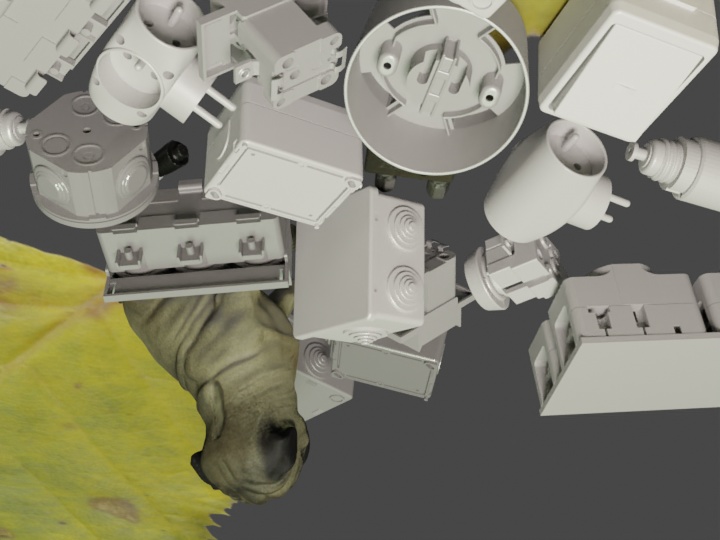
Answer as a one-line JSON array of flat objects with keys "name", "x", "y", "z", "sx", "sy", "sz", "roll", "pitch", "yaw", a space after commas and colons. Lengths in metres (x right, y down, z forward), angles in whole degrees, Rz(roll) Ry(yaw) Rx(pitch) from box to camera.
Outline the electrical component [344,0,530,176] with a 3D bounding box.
[{"name": "electrical component", "x": 0.044, "y": -0.108, "z": 0.587, "sx": 0.099, "sy": 0.064, "sz": 0.099, "roll": 8, "pitch": 142, "yaw": 6}]

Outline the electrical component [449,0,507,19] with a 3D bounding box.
[{"name": "electrical component", "x": 0.053, "y": -0.176, "z": 0.506, "sx": 0.100, "sy": 0.048, "sz": 0.100, "roll": 24, "pitch": 141, "yaw": -22}]

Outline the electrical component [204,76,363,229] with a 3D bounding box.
[{"name": "electrical component", "x": -0.041, "y": -0.073, "z": 0.668, "sx": 0.096, "sy": 0.061, "sz": 0.062, "roll": 15, "pitch": 146, "yaw": -25}]

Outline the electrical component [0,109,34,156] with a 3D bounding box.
[{"name": "electrical component", "x": -0.245, "y": -0.089, "z": 0.693, "sx": 0.078, "sy": 0.040, "sz": 0.040, "roll": -3, "pitch": 144, "yaw": 14}]

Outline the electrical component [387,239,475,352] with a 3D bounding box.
[{"name": "electrical component", "x": 0.042, "y": 0.016, "z": 0.764, "sx": 0.042, "sy": 0.081, "sz": 0.063, "roll": 26, "pitch": 130, "yaw": 38}]

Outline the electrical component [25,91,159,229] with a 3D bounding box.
[{"name": "electrical component", "x": -0.168, "y": -0.069, "z": 0.675, "sx": 0.080, "sy": 0.080, "sz": 0.051, "roll": 7, "pitch": 140, "yaw": 1}]

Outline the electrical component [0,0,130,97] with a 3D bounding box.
[{"name": "electrical component", "x": -0.165, "y": -0.150, "z": 0.570, "sx": 0.079, "sy": 0.063, "sz": 0.121, "roll": 28, "pitch": 140, "yaw": -28}]

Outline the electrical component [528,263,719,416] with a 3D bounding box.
[{"name": "electrical component", "x": 0.225, "y": 0.048, "z": 0.761, "sx": 0.186, "sy": 0.060, "sz": 0.105, "roll": -1, "pitch": 147, "yaw": -9}]

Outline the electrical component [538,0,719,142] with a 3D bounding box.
[{"name": "electrical component", "x": 0.141, "y": -0.119, "z": 0.562, "sx": 0.062, "sy": 0.061, "sz": 0.096, "roll": 17, "pitch": 144, "yaw": -14}]

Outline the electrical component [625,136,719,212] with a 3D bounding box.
[{"name": "electrical component", "x": 0.199, "y": -0.062, "z": 0.652, "sx": 0.078, "sy": 0.040, "sz": 0.040, "roll": 14, "pitch": 145, "yaw": -11}]

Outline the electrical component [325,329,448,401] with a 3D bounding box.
[{"name": "electrical component", "x": 0.018, "y": 0.051, "z": 0.837, "sx": 0.096, "sy": 0.061, "sz": 0.061, "roll": 14, "pitch": 146, "yaw": 4}]

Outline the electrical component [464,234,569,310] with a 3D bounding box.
[{"name": "electrical component", "x": 0.107, "y": 0.000, "z": 0.755, "sx": 0.055, "sy": 0.048, "sz": 0.066, "roll": -24, "pitch": 136, "yaw": 26}]

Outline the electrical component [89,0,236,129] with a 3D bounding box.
[{"name": "electrical component", "x": -0.109, "y": -0.111, "z": 0.624, "sx": 0.079, "sy": 0.044, "sz": 0.077, "roll": 36, "pitch": 139, "yaw": -13}]

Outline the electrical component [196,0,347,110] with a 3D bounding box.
[{"name": "electrical component", "x": -0.044, "y": -0.123, "z": 0.575, "sx": 0.081, "sy": 0.063, "sz": 0.042, "roll": -30, "pitch": 155, "yaw": -22}]

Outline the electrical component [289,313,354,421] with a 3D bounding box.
[{"name": "electrical component", "x": -0.061, "y": 0.086, "z": 0.905, "sx": 0.100, "sy": 0.048, "sz": 0.100, "roll": 29, "pitch": 139, "yaw": -30}]

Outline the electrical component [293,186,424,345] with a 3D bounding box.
[{"name": "electrical component", "x": 0.000, "y": 0.000, "z": 0.719, "sx": 0.048, "sy": 0.099, "sz": 0.100, "roll": 11, "pitch": 162, "yaw": -35}]

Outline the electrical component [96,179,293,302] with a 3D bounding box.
[{"name": "electrical component", "x": -0.110, "y": -0.022, "z": 0.721, "sx": 0.121, "sy": 0.078, "sz": 0.063, "roll": -5, "pitch": 133, "yaw": 2}]

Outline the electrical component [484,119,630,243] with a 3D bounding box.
[{"name": "electrical component", "x": 0.131, "y": -0.049, "z": 0.679, "sx": 0.079, "sy": 0.044, "sz": 0.077, "roll": 19, "pitch": 144, "yaw": -16}]
